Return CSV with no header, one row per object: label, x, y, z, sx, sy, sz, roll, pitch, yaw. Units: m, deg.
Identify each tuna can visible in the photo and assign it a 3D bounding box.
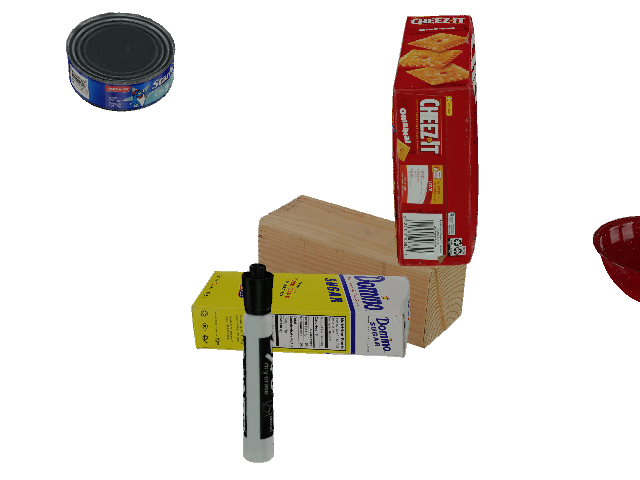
tuna can,-0.160,-0.144,0.860,0.086,0.086,0.034,0,-40,-9

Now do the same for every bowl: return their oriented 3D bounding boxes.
bowl,0.375,0.029,1.159,0.162,0.055,0.162,0,26,0

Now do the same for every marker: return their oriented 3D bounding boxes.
marker,-0.037,0.073,0.631,0.020,0.121,0.020,1,15,0

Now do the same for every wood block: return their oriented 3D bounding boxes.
wood block,0.042,0.029,1.137,0.206,0.091,0.090,18,30,28

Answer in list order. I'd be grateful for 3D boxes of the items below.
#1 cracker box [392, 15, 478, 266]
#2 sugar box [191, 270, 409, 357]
cracker box,0.108,-0.097,0.969,0.072,0.164,0.213,0,27,9
sugar box,-0.013,0.060,0.906,0.176,0.048,0.093,-1,18,8
